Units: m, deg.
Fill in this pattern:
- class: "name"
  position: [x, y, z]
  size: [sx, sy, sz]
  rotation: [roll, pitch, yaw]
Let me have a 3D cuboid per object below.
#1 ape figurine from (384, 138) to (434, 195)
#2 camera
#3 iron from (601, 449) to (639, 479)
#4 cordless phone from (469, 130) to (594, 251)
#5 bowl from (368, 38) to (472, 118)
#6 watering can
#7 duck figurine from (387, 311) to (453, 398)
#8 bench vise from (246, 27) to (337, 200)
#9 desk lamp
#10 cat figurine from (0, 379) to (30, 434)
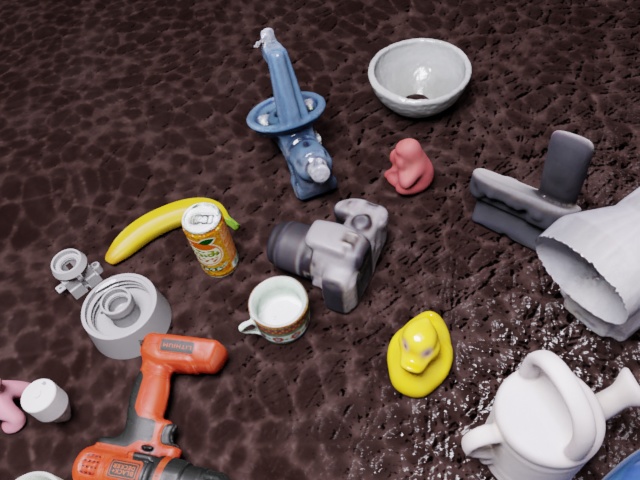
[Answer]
- class: "ape figurine"
  position: [0.129, -0.112, 0.837]
  size: [0.076, 0.092, 0.078]
  rotation: [8, 55, 13]
- class: "camera"
  position: [0.007, 0.003, 0.761]
  size: [0.136, 0.101, 0.143]
  rotation: [17, 57, 19]
- class: "iron"
  position: [0.296, 0.264, 0.507]
  size: [0.118, 0.142, 0.259]
  rotation: [26, 61, 24]
- class: "cordless phone"
  position: [0.273, -0.086, 0.742]
  size: [0.147, 0.185, 0.094]
  rotation: [25, 60, 23]
- class: "bowl"
  position: [0.164, -0.257, 0.951]
  size: [0.167, 0.075, 0.167]
  rotation: [-3, 53, 4]
- class: "watering can"
  position: [0.224, 0.169, 0.553]
  size: [0.173, 0.194, 0.100]
  rotation: [-33, 57, -17]
- class: "duck figurine"
  position: [0.118, 0.122, 0.668]
  size: [0.077, 0.086, 0.105]
  rotation: [17, 57, 18]
- class: "bench vise"
  position: [-0.029, -0.182, 0.828]
  size: [0.122, 0.220, 0.206]
  rotation: [-37, 58, -19]
- class: "desk lamp"
  position: [0.337, 0.020, 0.638]
  size: [0.203, 0.214, 0.117]
  rotation: [-32, 56, -16]
- class: "cat figurine"
  position: [-0.424, 0.181, 0.668]
  size: [0.127, 0.118, 0.067]
  rotation: [-8, 53, 1]
